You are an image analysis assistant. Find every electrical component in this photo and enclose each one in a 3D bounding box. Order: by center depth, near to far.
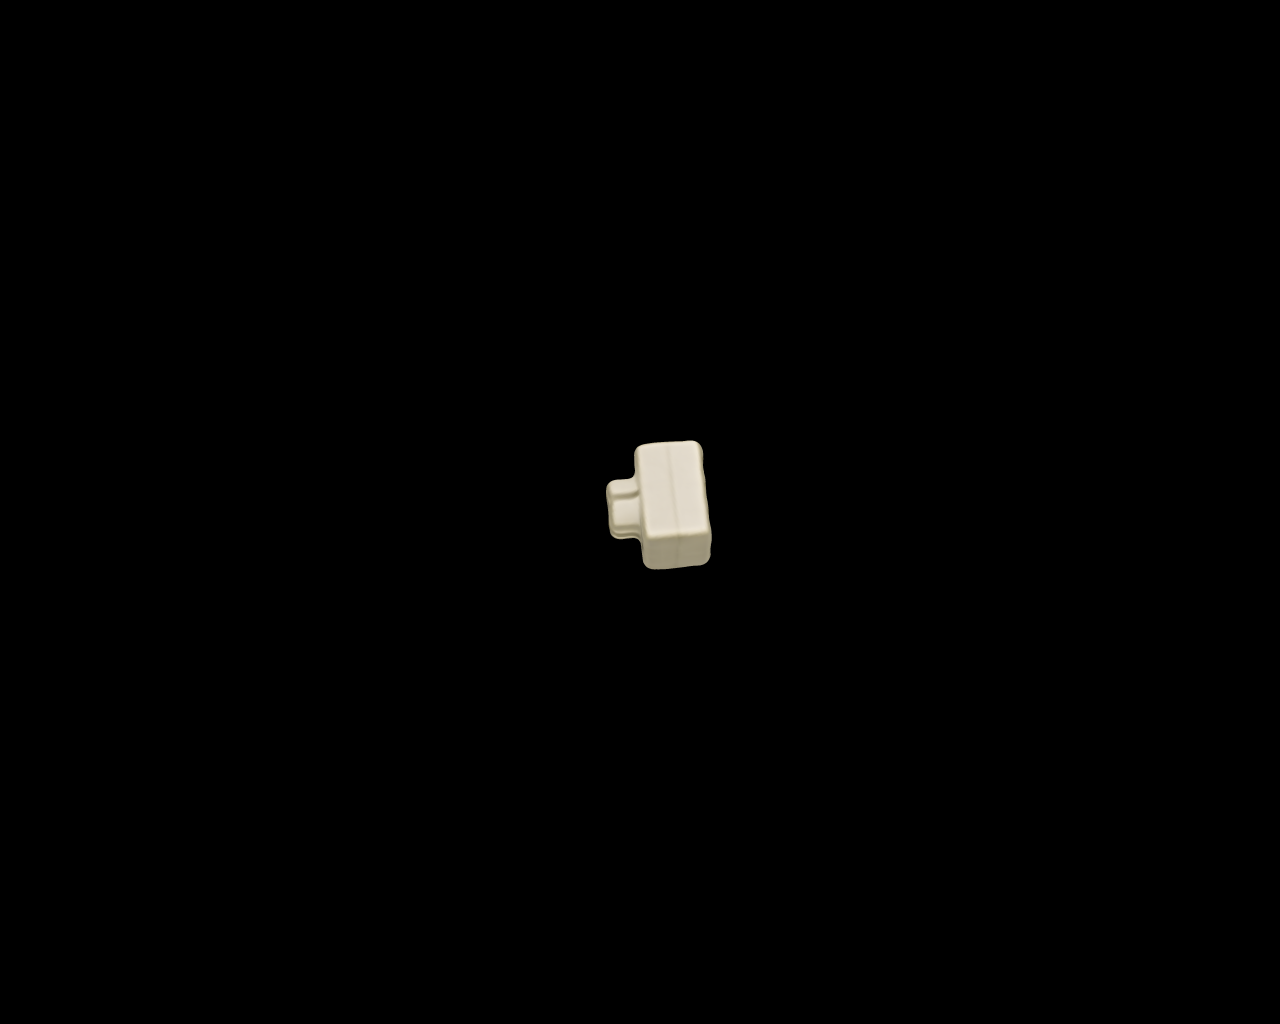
[{"bbox_3d":[0.001,-0.003,0.650,0.077,0.066,0.047,-4,-28,-2],"label":"electrical component"}]
